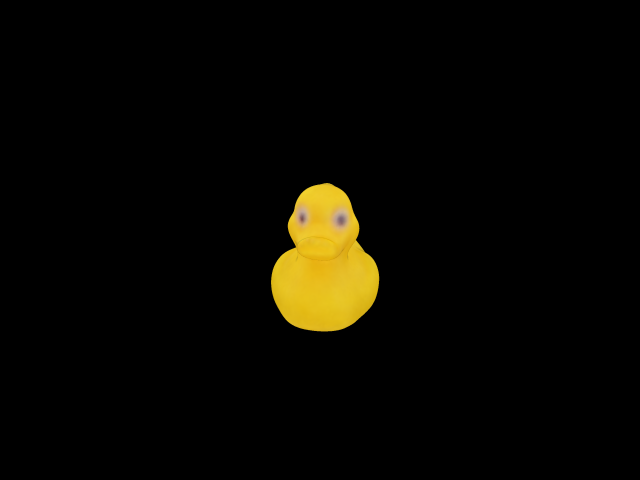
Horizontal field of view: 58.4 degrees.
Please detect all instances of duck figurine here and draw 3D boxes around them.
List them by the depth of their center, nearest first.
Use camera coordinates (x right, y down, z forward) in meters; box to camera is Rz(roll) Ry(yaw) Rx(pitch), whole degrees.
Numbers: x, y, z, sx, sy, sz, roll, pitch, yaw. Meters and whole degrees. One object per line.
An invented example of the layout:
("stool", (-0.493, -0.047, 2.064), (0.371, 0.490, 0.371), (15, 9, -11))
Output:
("duck figurine", (0.004, 0.001, 0.400), (0.077, 0.086, 0.104), (3, 26, 7))
